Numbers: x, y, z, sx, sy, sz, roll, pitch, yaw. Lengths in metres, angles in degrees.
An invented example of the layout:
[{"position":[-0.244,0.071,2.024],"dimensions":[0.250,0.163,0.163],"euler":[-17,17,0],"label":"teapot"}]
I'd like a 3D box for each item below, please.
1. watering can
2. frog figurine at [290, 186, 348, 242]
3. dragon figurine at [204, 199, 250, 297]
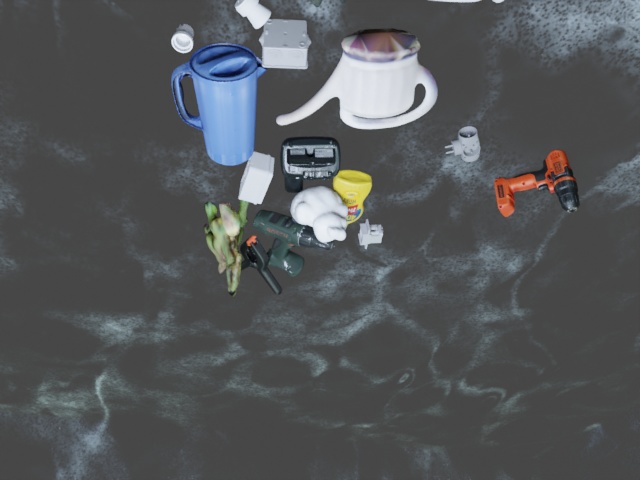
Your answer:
[{"position":[0.077,-0.322,1.069],"dimensions":[0.348,0.106,0.219],"euler":[-3,137,-2],"label":"watering can"},{"position":[0.004,-0.063,1.250],"dimensions":[0.137,0.162,0.121],"euler":[8,107,-19],"label":"frog figurine"},{"position":[-0.245,0.037,1.346],"dimensions":[0.122,0.249,0.400],"euler":[0,136,-11],"label":"dragon figurine"}]
